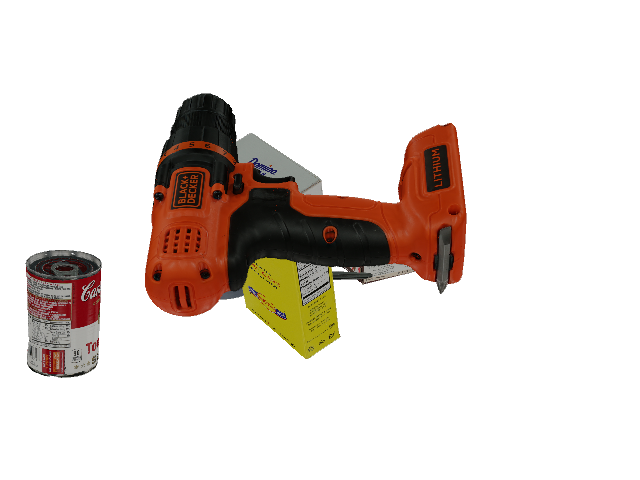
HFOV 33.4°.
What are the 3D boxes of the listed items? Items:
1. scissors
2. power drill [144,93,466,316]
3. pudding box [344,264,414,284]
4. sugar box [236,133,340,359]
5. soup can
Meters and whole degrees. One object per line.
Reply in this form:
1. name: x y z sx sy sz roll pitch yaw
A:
1. scissors: -0.049 0.044 1.139 0.202 0.016 0.096 5 21 6
2. power drill: -0.009 -0.031 0.651 0.187 0.057 0.184 -3 44 3
3. pudding box: 0.088 0.020 1.528 0.113 0.039 0.090 -15 26 -21
4. sugar box: -0.034 0.007 0.884 0.048 0.176 0.093 -34 47 -24
5. soup can: -0.239 0.068 0.991 0.068 0.102 0.068 5 19 -2
